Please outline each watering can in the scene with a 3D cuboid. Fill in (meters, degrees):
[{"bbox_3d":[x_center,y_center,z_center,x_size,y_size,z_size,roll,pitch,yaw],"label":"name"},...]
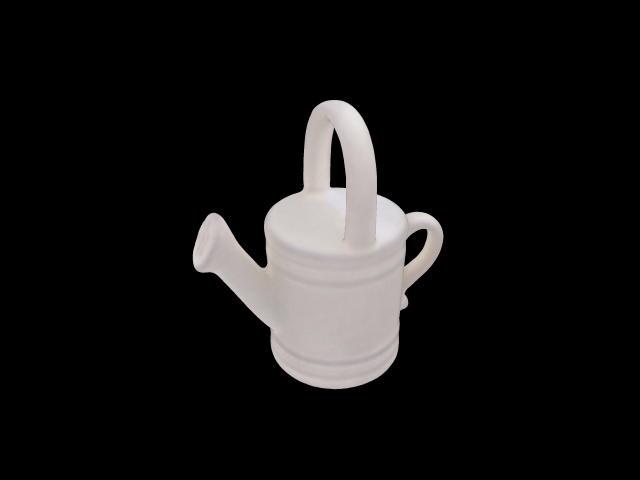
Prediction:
[{"bbox_3d":[0.004,0.003,0.398,0.173,0.194,0.100,-23,38,-33],"label":"watering can"}]
